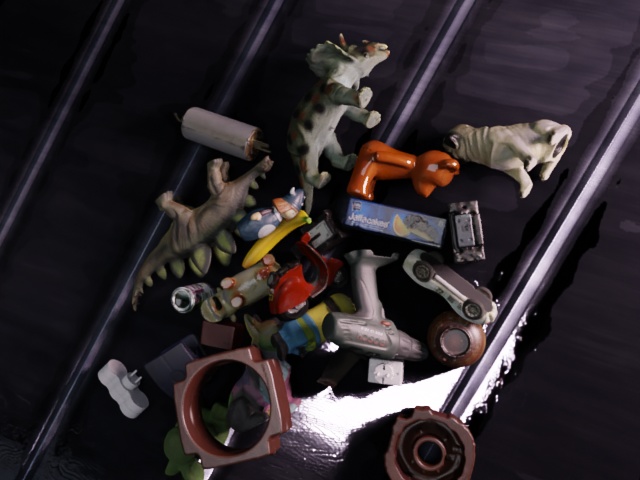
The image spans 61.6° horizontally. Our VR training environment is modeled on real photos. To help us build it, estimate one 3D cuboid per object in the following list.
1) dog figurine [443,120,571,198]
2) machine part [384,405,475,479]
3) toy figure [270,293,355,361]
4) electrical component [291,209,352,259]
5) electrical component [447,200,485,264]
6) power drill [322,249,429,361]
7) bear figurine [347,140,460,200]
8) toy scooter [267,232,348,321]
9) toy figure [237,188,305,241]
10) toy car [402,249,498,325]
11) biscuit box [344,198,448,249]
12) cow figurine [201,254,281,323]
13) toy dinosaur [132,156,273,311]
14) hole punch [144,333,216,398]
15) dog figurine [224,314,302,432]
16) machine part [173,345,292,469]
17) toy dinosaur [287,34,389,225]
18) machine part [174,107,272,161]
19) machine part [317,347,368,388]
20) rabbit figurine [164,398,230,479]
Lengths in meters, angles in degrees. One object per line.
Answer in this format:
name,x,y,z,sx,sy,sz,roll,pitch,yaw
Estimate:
dog figurine,0.354,-0.193,1.028,0.172,0.121,0.191,-33,53,-26
machine part,0.213,0.409,1.041,0.180,0.056,0.179,-1,86,14
toy figure,-0.009,0.172,1.069,0.180,0.089,0.082,-24,84,-24
electrical component,-0.002,-0.003,1.125,0.119,0.048,0.075,-42,75,26
electrical component,0.274,-0.013,1.011,0.058,0.134,0.115,-9,82,13
power drill,0.114,0.127,1.050,0.232,0.086,0.207,9,79,-25
bear figurine,0.168,-0.123,1.058,0.196,0.120,0.131,18,95,10
toy scooter,-0.036,0.066,1.060,0.184,0.075,0.135,-32,108,-24
toy figure,-0.094,-0.051,1.092,0.154,0.064,0.057,-29,95,2
toy car,0.253,0.090,1.038,0.202,0.073,0.056,39,124,14
biscuit box,0.152,-0.033,1.081,0.203,0.062,0.059,13,89,15
cow figurine,-0.165,0.109,1.139,0.195,0.127,0.085,-31,80,-3
toy dinosaur,-0.272,-0.022,1.175,0.471,0.105,0.198,-35,82,17
hole punch,-0.304,0.279,1.173,0.142,0.092,0.116,-33,83,7
dog figurine,-0.130,0.263,1.116,0.192,0.108,0.219,-23,77,8
machine part,-0.164,0.312,1.016,0.201,0.087,0.201,-16,74,8
toy dinosaur,0.001,-0.240,1.112,0.192,0.131,0.404,42,108,30
machine part,-0.215,-0.234,1.185,0.243,0.079,0.079,20,92,16
machine part,0.049,0.243,1.092,0.084,0.039,0.139,34,100,-21
rabbit figurine,-0.273,0.414,1.111,0.121,0.170,0.159,14,90,16
